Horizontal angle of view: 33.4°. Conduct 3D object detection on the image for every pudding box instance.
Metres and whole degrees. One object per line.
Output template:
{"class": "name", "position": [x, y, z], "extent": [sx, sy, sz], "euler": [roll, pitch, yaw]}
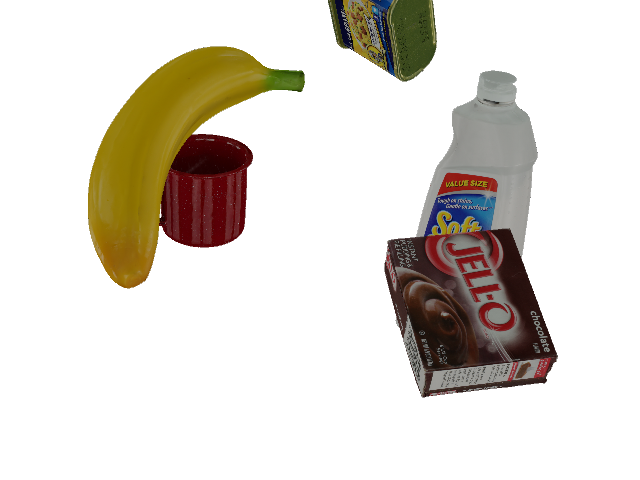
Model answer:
{"class": "pudding box", "position": [0.098, 0.047, 0.721], "extent": [0.090, 0.113, 0.039], "euler": [-6, -37, -8]}

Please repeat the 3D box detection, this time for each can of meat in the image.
{"class": "can of meat", "position": [0.057, -0.204, 0.968], "extent": [0.057, 0.102, 0.084], "euler": [-39, 54, -18]}

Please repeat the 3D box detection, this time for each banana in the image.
{"class": "banana", "position": [-0.076, -0.053, 0.557], "extent": [0.070, 0.037, 0.197], "euler": [18, 45, 16]}

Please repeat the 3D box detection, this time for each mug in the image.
{"class": "mug", "position": [-0.123, -0.044, 1.020], "extent": [0.117, 0.081, 0.093], "euler": [-12, 34, -26]}

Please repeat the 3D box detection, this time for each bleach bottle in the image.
{"class": "bleach bottle", "position": [0.127, -0.023, 0.908], "extent": [0.103, 0.251, 0.067], "euler": [27, 37, 35]}
